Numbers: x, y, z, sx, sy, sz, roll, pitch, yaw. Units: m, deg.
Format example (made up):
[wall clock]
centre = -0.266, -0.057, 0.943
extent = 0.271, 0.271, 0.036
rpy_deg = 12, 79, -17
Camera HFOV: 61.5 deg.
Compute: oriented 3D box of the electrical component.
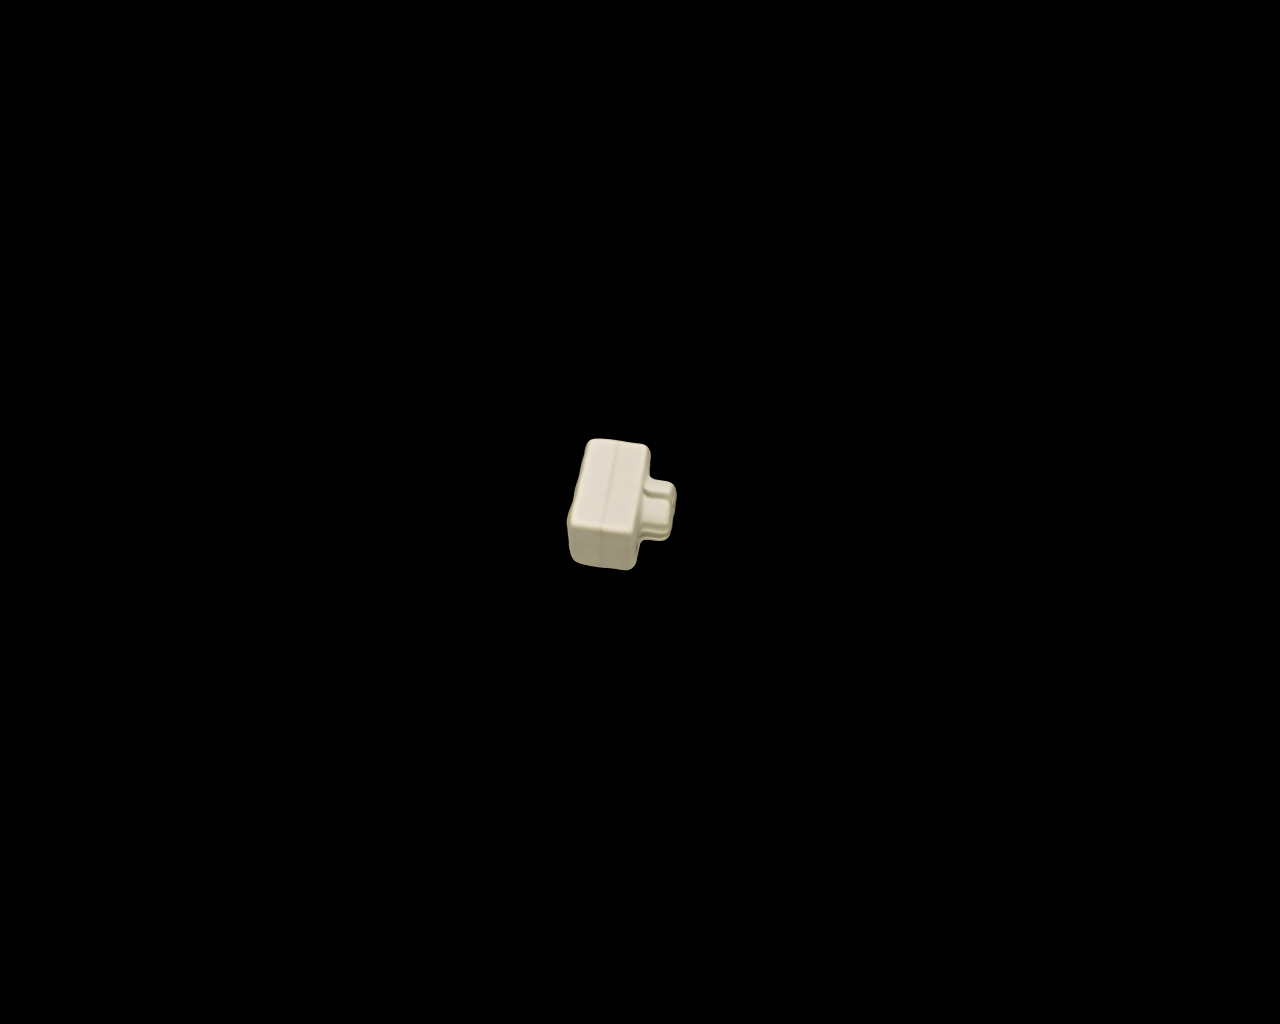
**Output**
[electrical component]
centre = 0.001, -0.003, 0.650
extent = 0.077, 0.066, 0.047
rpy_deg = 7, -32, 5
